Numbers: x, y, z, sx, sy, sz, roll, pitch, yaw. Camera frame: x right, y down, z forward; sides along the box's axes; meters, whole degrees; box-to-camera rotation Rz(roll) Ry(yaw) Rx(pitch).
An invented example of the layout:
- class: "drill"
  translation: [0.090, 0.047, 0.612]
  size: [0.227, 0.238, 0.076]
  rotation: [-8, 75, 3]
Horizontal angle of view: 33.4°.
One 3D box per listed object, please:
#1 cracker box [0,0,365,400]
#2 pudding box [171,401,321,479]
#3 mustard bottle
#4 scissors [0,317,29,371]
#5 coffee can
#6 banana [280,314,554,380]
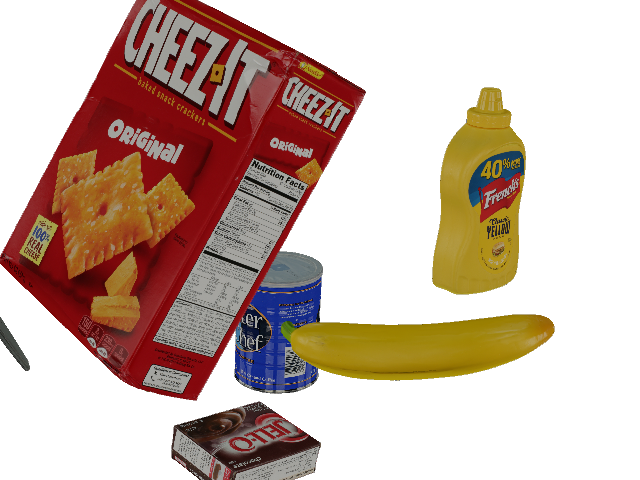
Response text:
- class: "cracker box"
  translation: [-0.094, -0.036, 0.657]
  size: [0.164, 0.214, 0.072]
  rotation: [34, 8, 41]
- class: "pudding box"
  translation: [-0.070, 0.197, 1.004]
  size: [0.113, 0.039, 0.090]
  rotation: [-11, 28, -44]
- class: "mustard bottle"
  translation: [0.154, -0.049, 1.014]
  size: [0.096, 0.192, 0.058]
  rotation: [-13, 23, -37]
- class: "scissors"
  translation: [-0.345, 0.033, 1.073]
  size: [0.016, 0.201, 0.096]
  rotation: [-26, 27, 22]
- class: "coffee can"
  translation: [-0.050, 0.095, 1.263]
  size: [0.103, 0.140, 0.103]
  rotation: [2, 20, -1]
- class: "banana"
  translation: [0.063, 0.070, 0.742]
  size: [0.198, 0.037, 0.069]
  rotation: [0, 29, 10]
